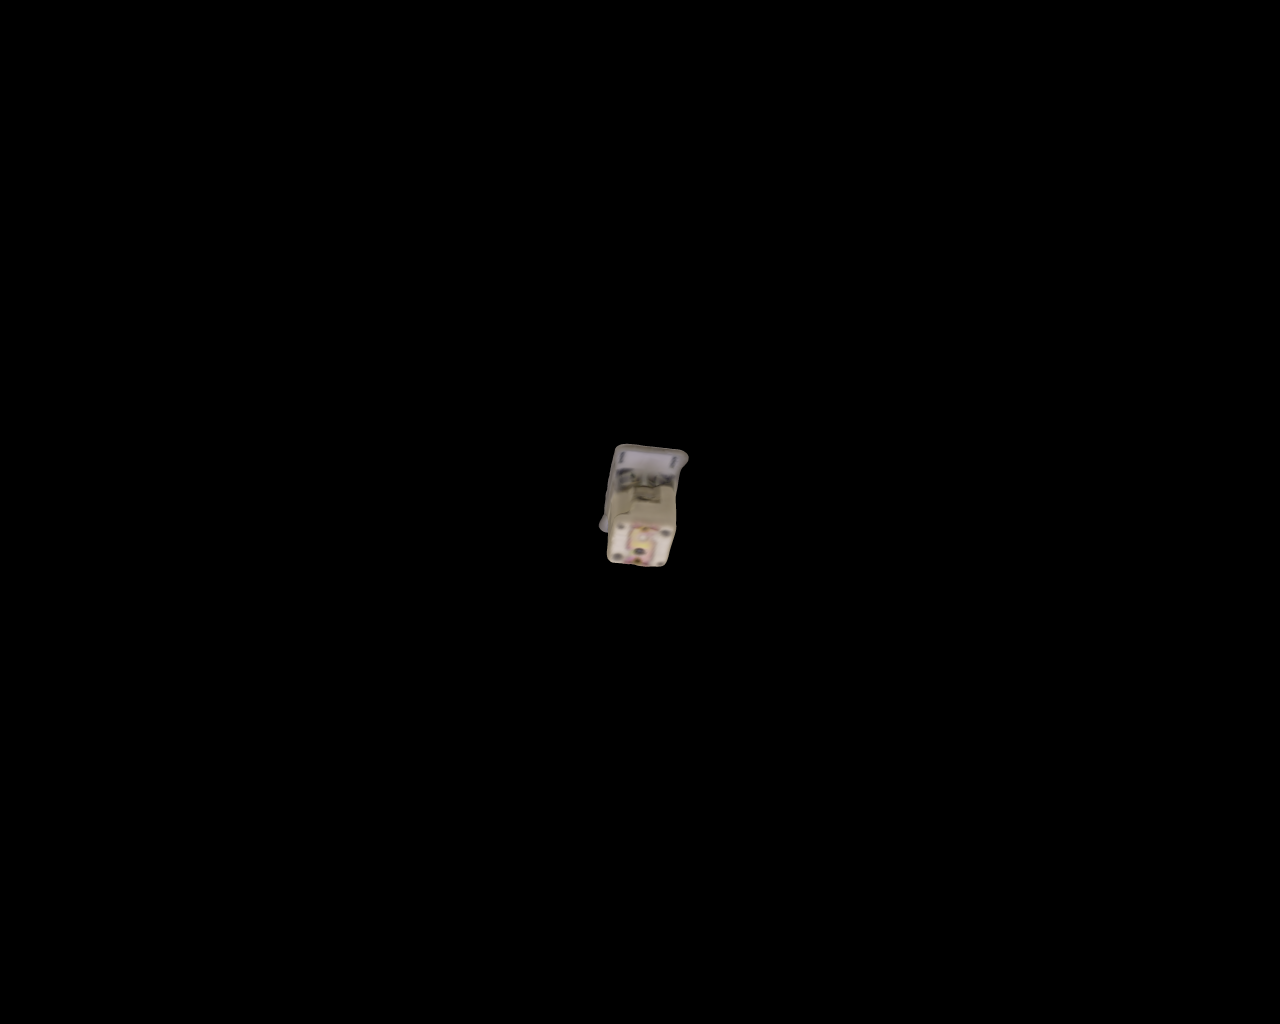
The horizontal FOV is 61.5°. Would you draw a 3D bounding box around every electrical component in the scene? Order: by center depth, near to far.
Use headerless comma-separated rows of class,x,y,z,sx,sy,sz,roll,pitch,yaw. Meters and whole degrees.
electrical component,0.001,-0.003,0.650,0.042,0.064,0.080,5,-40,-6
